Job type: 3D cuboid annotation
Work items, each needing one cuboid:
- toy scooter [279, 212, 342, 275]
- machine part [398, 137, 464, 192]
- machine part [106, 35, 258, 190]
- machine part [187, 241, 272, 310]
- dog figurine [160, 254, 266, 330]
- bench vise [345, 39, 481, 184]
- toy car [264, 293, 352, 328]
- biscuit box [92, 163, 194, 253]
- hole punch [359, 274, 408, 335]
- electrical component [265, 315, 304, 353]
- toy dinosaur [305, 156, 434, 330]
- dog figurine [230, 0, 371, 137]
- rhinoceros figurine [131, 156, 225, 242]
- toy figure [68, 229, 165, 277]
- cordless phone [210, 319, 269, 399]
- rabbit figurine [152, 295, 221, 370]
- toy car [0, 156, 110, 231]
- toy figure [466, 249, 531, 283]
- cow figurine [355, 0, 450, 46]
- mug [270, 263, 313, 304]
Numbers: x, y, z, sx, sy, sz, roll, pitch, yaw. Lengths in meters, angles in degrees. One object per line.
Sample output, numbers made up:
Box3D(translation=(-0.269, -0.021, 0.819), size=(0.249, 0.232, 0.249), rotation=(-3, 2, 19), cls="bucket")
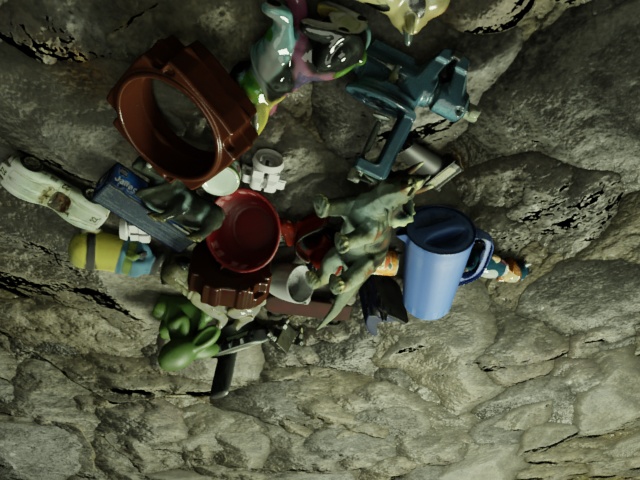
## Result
Box3D(translation=(-0.002, -0.003, 1.080), size=(0.183, 0.075, 0.135), rotation=(37, 122, -25), cls="toy scooter")
Box3D(translation=(0.191, -0.140, 0.974), size=(0.139, 0.039, 0.084), rotation=(26, 137, -26), cls="machine part")
Box3D(translation=(-0.214, -0.188, 0.831), size=(0.201, 0.087, 0.201), rotation=(-24, 113, 43), cls="machine part")
Box3D(translation=(-0.178, 0.059, 1.073), size=(0.179, 0.179, 0.056), rotation=(8, 130, -9), cls="machine part")
Box3D(translation=(-0.224, 0.093, 1.125), size=(0.172, 0.121, 0.190), rotation=(-23, 130, 32), cls="dog figurine")
Box3D(translation=(0.124, -0.190, 0.837), size=(0.223, 0.129, 0.240), rotation=(25, 95, -13), cls="bench vise")
Box3D(translation=(-0.030, 0.149, 1.239), size=(0.202, 0.053, 0.089), rotation=(7, 120, -4), cls="toy car")
Box3D(translation=(-0.328, -0.058, 1.029), size=(0.063, 0.059, 0.202), rotation=(-33, 127, 29), cls="biscuit box")
Box3D(translation=(0.122, 0.138, 1.183), size=(0.092, 0.142, 0.115), rotation=(-26, 141, 27), cls="hole punch")
Box3D(translation=(-0.083, 0.231, 1.311), size=(0.045, 0.078, 0.102), rotation=(-3, 133, 36), cls="electrical component")
Box3D(translation=(0.080, 0.003, 1.001), size=(0.192, 0.131, 0.404), rotation=(-20, 146, -28), cls="toy dinosaur")
Box3D(translation=(-0.041, -0.251, 0.811), size=(0.192, 0.108, 0.219), rotation=(21, 136, -3), cls="dog figurine")
Box3D(translation=(-0.259, -0.076, 0.969), size=(0.190, 0.073, 0.112), rotation=(38, 80, -16), cls="rhinoceros figurine")
Box3D(translation=(-0.415, 0.030, 1.093), size=(0.180, 0.089, 0.082), rotation=(20, 125, -16), cls="toy figure")
Box3D(translation=(-0.197, 0.281, 1.274), size=(0.147, 0.184, 0.088), rotation=(-20, 127, 18), cls="cordless phone")
Box3D(translation=(-0.309, 0.227, 1.229), size=(0.159, 0.170, 0.121), rotation=(7, 134, -6), cls="rabbit figurine")
Box3D(translation=(-0.494, -0.086, 1.002), size=(0.201, 0.056, 0.073), rotation=(31, 126, -28), cls="toy car")
Box3D(translation=(0.385, 0.060, 1.159), size=(0.154, 0.064, 0.057), rotation=(16, 88, -15), cls="toy figure")
Box3D(translation=(0.088, -0.350, 0.737), size=(0.195, 0.085, 0.127), rotation=(10, 127, -13), cls="cow figurine")
Box3D(translation=(-0.070, 0.093, 1.156), size=(0.107, 0.081, 0.109), rotation=(9, 148, 42), cls="mug")
